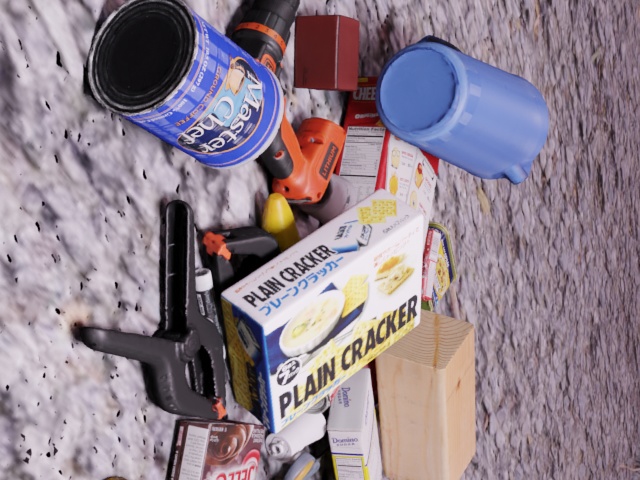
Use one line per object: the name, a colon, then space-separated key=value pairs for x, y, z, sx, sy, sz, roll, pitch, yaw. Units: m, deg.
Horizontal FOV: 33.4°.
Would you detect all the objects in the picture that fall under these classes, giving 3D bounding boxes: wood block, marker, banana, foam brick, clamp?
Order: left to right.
clamp: x=-0.133 y=0.093 z=0.934 sx=0.164 sy=0.036 sz=0.210 roll=-54 pitch=140 yaw=-44
marker: x=-0.103 y=0.085 z=1.009 sx=0.020 sy=0.020 sz=0.121 roll=-43 pitch=131 yaw=-52
clamp: x=-0.063 y=0.045 z=1.044 sx=0.171 sy=0.039 sz=0.120 roll=27 pitch=90 yaw=-49
banana: x=-0.015 y=0.019 z=1.131 sx=0.069 sy=0.037 sz=0.197 roll=-58 pitch=139 yaw=-6
foam brick: x=0.007 y=-0.198 z=1.136 sx=0.051 sy=0.053 sz=0.078 roll=-12 pitch=106 yaw=-61
wood block: x=0.128 y=0.194 z=1.271 sx=0.090 sy=0.090 sz=0.206 roll=-46 pitch=141 yaw=-44

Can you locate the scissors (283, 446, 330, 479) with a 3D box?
scissors: x=-0.007 y=0.244 z=1.183 sx=0.201 sy=0.016 sz=0.096 roll=-40 pitch=159 yaw=-53

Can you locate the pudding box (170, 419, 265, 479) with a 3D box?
pudding box: x=-0.098 y=0.217 z=1.016 sx=0.113 sy=0.039 sz=0.090 roll=22 pitch=75 yaw=-62

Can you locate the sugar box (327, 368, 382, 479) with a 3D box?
sugar box: x=0.041 y=0.238 z=1.234 sx=0.093 sy=0.048 sz=0.176 roll=-79 pitch=163 yaw=-47

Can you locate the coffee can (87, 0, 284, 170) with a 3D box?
coffee can: x=-0.107 y=-0.127 z=0.877 sx=0.140 sy=0.103 sz=0.103 roll=29 pitch=69 yaw=-60

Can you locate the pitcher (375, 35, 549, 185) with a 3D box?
pitcher: x=0.155 y=-0.156 z=1.213 sx=0.242 sy=0.149 sz=0.145 roll=8 pitch=100 yaw=-60

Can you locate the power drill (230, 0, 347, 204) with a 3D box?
power drill: x=-0.038 y=-0.139 z=1.057 sx=0.187 sy=0.057 sz=0.184 roll=53 pitch=52 yaw=-48

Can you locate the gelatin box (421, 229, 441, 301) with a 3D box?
gelatin box: x=0.108 y=0.029 z=1.340 sx=0.030 sy=0.073 sz=0.089 roll=23 pitch=74 yaw=-60

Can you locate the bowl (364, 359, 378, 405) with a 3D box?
bowl: x=0.063 y=0.137 z=1.293 sx=0.161 sy=0.055 sz=0.162 roll=-18 pitch=111 yaw=-60

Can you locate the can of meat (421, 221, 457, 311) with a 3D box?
can of meat: x=0.136 y=0.040 z=1.414 sx=0.083 sy=0.058 sz=0.102 roll=-52 pitch=137 yaw=-43

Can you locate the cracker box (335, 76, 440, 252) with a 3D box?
cracker box: x=0.077 y=-0.066 z=1.270 sx=0.164 sy=0.072 sz=0.213 roll=33 pitch=65 yaw=-60

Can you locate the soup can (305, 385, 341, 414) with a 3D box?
soup can: x=0.001 y=0.130 z=1.159 sx=0.102 sy=0.069 sz=0.068 roll=-56 pitch=141 yaw=-41
